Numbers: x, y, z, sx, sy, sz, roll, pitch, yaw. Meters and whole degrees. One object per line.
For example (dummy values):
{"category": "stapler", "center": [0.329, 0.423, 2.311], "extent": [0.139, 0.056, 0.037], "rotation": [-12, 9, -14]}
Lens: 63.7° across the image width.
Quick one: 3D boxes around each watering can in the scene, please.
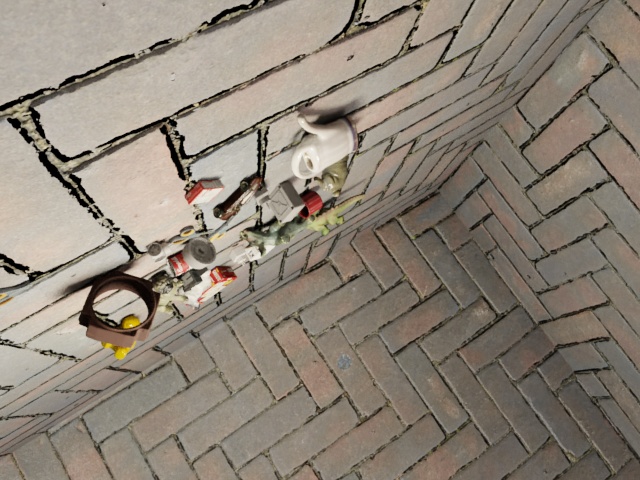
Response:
{"category": "watering can", "center": [0.014, -0.293, 1.510], "extent": [0.226, 0.105, 0.341], "rotation": [-32, -17, -16]}

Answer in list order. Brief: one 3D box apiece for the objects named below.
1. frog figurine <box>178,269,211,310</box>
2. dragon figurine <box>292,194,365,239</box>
{"category": "frog figurine", "center": [-0.513, 0.184, 2.102], "extent": [0.123, 0.156, 0.140], "rotation": [21, 28, 1]}
{"category": "dragon figurine", "center": [0.007, -0.118, 2.346], "extent": [0.408, 0.124, 0.241], "rotation": [-38, -19, 11]}
